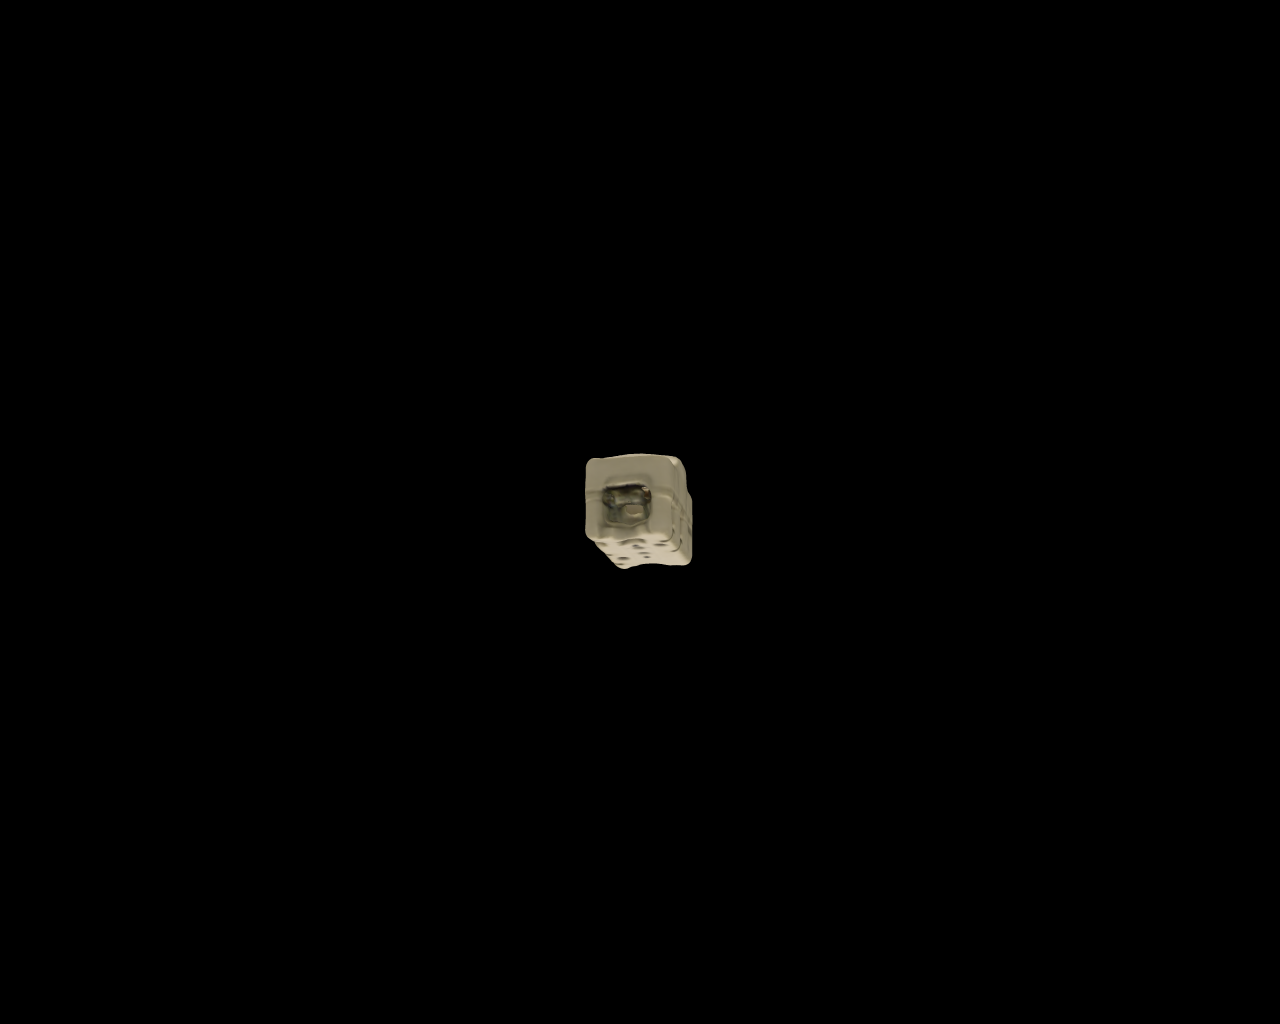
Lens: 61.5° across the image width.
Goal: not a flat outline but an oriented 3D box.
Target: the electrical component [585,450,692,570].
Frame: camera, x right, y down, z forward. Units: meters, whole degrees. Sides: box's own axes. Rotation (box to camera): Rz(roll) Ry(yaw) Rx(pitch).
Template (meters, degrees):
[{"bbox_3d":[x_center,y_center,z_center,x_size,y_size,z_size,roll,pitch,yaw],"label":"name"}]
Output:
[{"bbox_3d":[0.001,-0.003,0.650,0.050,0.056,0.089,-3,-16,11],"label":"electrical component"}]
